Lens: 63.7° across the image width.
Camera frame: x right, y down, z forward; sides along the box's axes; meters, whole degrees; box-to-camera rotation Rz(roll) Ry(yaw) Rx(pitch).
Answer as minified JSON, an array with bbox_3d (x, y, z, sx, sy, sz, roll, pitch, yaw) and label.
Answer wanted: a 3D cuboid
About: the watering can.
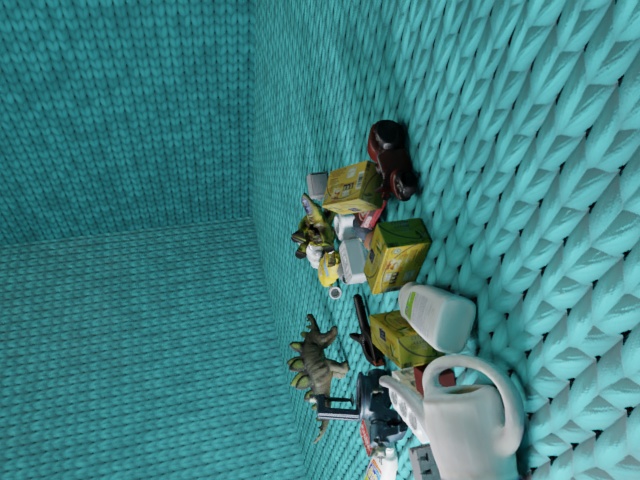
[{"bbox_3d":[0.218,0.313,0.869,0.343,0.104,0.227,-36,60,59],"label":"watering can"}]

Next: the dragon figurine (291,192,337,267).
[{"bbox_3d":[0.005,-0.076,1.519,0.400,0.122,0.248,86,-165,-52],"label":"dragon figurine"}]

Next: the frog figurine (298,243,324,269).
[{"bbox_3d":[-0.029,0.024,1.813,0.139,0.123,0.156,41,128,42],"label":"frog figurine"}]
